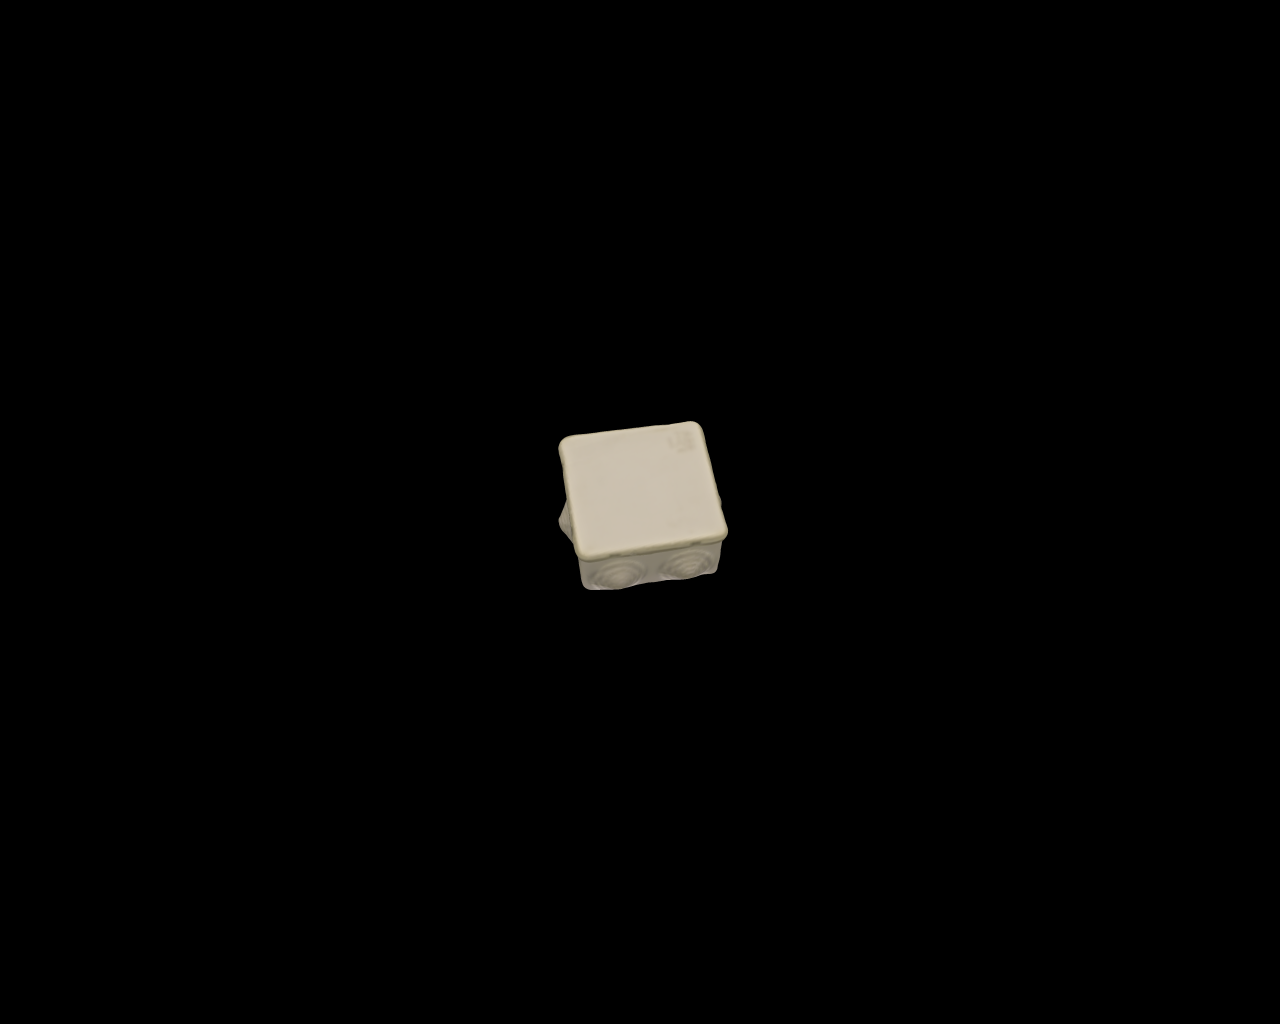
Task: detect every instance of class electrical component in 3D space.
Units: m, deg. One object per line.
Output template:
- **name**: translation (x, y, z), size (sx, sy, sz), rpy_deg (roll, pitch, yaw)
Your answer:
- **electrical component**: translation (0.001, -0.003, 0.650), size (0.100, 0.100, 0.048), rpy_deg (-8, -33, -5)
